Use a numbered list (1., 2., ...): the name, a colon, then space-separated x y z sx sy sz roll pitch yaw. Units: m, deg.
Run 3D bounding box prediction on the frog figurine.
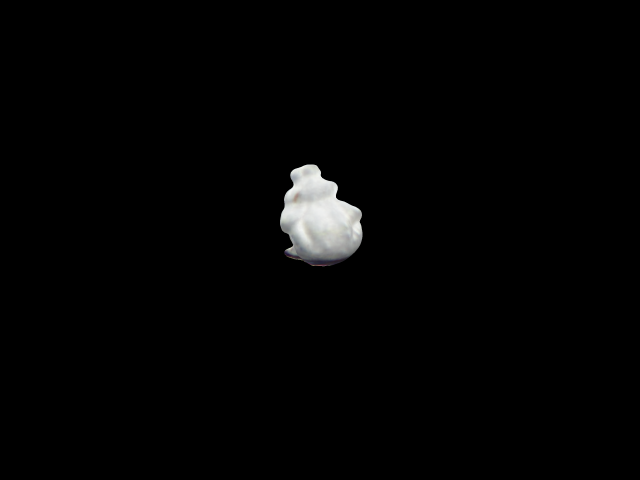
1. frog figurine: 0.003 -0.043 0.850 0.137 0.157 0.124 -1 17 -3
